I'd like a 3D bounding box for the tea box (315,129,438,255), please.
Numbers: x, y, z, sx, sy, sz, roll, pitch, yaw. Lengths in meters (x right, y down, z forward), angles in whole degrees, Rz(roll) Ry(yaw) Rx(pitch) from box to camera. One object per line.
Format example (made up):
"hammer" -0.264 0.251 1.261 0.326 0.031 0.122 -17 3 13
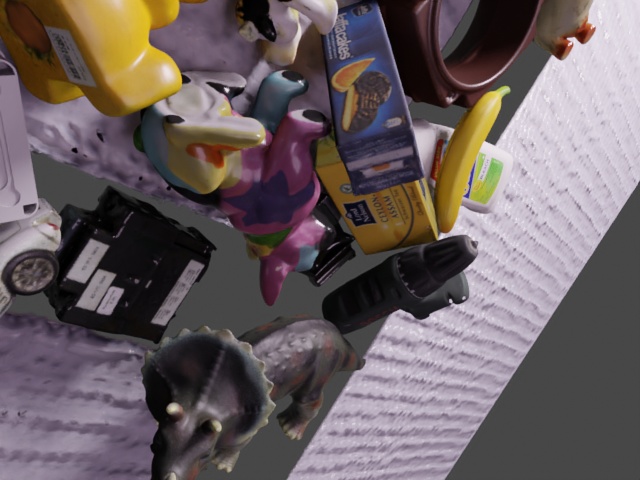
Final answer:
"tea box" 0.069 -0.061 0.614 0.098 0.068 0.169 -13 141 20

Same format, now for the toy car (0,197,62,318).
"toy car" -0.268 0.050 0.396 0.201 0.074 0.056 -51 139 -4

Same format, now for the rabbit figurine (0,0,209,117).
"rabbit figurine" -0.134 -0.186 0.361 0.173 0.122 0.162 -44 130 -33

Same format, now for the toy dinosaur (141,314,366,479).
"toy dinosaur" -0.047 0.147 0.609 0.405 0.131 0.192 -19 150 -46

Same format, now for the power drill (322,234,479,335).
"power drill" 0.131 0.061 0.716 0.232 0.086 0.207 -30 166 27

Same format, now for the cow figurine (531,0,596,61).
"cow figurine" 0.286 -0.329 0.651 0.085 0.127 0.194 -42 152 -14

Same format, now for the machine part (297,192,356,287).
"machine part" -0.001 -0.002 0.643 0.084 0.039 0.138 -34 137 -10

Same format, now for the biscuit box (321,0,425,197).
"biscuit box" 0.041 -0.135 0.478 0.063 0.203 0.059 -15 139 11

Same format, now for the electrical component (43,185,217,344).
"electrical component" -0.176 0.021 0.479 0.134 0.058 0.115 34 89 -49

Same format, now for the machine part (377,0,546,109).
"machine part" 0.156 -0.261 0.583 0.201 0.087 0.201 -47 137 -8

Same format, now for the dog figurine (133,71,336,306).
"dog figurine" -0.069 -0.036 0.503 0.191 0.109 0.219 -8 132 -23

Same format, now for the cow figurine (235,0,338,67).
"cow figurine" -0.029 -0.208 0.423 0.098 0.068 0.167 3 148 -31
